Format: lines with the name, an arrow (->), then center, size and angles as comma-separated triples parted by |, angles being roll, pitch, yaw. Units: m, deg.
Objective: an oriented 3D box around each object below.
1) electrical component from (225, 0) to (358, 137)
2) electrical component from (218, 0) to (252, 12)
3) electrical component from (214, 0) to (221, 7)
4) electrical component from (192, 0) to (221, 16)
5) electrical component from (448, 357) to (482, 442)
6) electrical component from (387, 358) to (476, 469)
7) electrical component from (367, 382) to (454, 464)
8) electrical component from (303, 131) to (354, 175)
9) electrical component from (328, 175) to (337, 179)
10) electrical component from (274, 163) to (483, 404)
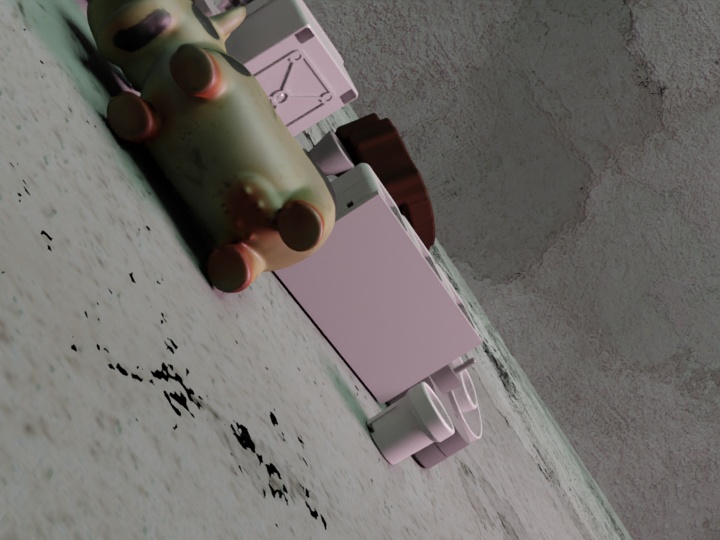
electrical component -> -0.073, -0.158, 0.873 | 0.108, 0.109, 0.056 | 47, 15, -57
electrical component -> -0.154, -0.322, 1.097 | 0.150, 0.062, 0.089 | 43, 11, -16
electrical component -> -0.144, -0.233, 0.837 | 0.080, 0.080, 0.051 | 60, 2, 22
electrical component -> -0.144, -0.198, 0.772 | 0.089, 0.056, 0.050 | 58, 7, 5
electrical component -> 0.064, 0.109, 0.928 | 0.099, 0.064, 0.099 | -21, 90, -76
electrical component -> 0.055, 0.082, 0.840 | 0.052, 0.074, 0.138 | 51, 9, -42
electrical component -> 0.033, 0.102, 0.712 | 0.040, 0.046, 0.040 | 56, 7, -11
electrical component -> -0.040, -0.108, 1.093 | 0.045, 0.055, 0.045 | 56, 7, -11
electrical component -> -0.026, -0.065, 1.049 | 0.079, 0.043, 0.077 | 53, 8, -36
electrical component -> 0.008, 0.009, 0.771 | 0.150, 0.089, 0.061 | 53, 8, -31
